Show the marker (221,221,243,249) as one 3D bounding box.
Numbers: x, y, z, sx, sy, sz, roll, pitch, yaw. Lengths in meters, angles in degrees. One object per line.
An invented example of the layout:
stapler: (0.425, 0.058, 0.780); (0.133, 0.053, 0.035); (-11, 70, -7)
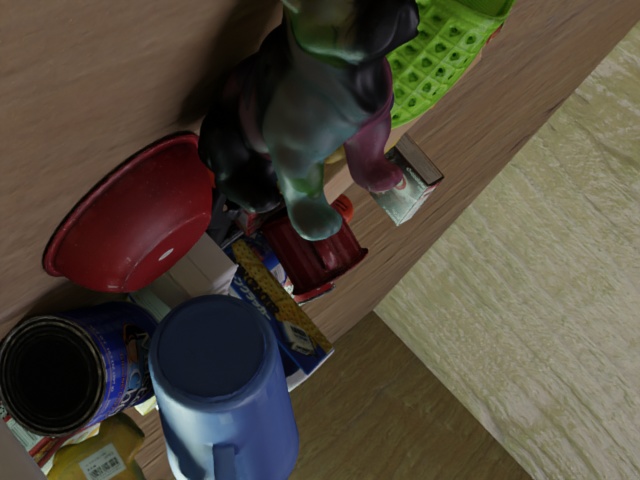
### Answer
marker: (-0.116, 0.007, 1.147); (0.121, 0.020, 0.020); (-40, 171, -24)

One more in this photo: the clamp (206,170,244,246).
clamp: (-0.080, -0.045, 1.001); (0.120, 0.039, 0.171); (-56, 175, -18)

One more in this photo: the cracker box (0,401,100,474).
cracker box: (-0.313, 0.220, 1.091); (0.164, 0.072, 0.213); (-44, 172, 1)

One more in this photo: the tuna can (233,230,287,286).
tuna can: (-0.078, 0.028, 1.198); (0.033, 0.086, 0.086); (-39, 171, -33)

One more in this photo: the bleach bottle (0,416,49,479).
bleach bottle: (-0.236, 0.228, 0.871); (0.068, 0.251, 0.103); (-38, 170, -30)

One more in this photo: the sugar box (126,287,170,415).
sugar box: (-0.164, 0.094, 1.096); (0.176, 0.093, 0.048); (-49, 170, 37)

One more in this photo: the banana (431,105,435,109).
banana: (0.099, -0.179, 1.099); (0.197, 0.037, 0.069); (-4, 102, -77)

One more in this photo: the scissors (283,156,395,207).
scissors: (-0.006, -0.051, 1.184); (0.096, 0.016, 0.202); (-26, -177, -31)

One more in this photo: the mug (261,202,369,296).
mug: (-0.007, 0.001, 1.103); (0.093, 0.081, 0.117); (-31, -170, -2)

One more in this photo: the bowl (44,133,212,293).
bowl: (-0.138, -0.009, 0.844); (0.162, 0.055, 0.162); (-42, 171, -8)

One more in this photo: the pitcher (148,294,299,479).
pitcher: (-0.086, 0.157, 0.971); (0.145, 0.149, 0.243); (-45, 159, -21)

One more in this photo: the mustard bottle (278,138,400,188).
mustard bottle: (0.015, -0.096, 1.073); (0.191, 0.058, 0.096); (-38, 151, -41)

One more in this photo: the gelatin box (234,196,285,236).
gelatin box: (-0.051, -0.051, 1.126); (0.089, 0.030, 0.073); (-41, 171, -15)

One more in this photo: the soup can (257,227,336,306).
soup can: (-0.031, 0.022, 1.272); (0.068, 0.102, 0.068); (-21, -175, 2)

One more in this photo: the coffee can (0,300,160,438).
coffee can: (-0.205, 0.110, 0.946); (0.103, 0.103, 0.140); (-45, 171, 12)

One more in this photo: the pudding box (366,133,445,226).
pudding box: (0.090, -0.088, 1.322); (0.039, 0.113, 0.090); (-34, 167, -37)

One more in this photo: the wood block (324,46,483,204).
wood block: (0.039, -0.130, 0.953); (0.206, 0.091, 0.090); (-44, 172, 2)

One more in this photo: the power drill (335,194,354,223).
power drill: (-0.038, 0.038, 1.403); (0.187, 0.057, 0.185); (-60, -174, -32)

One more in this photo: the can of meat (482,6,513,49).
can of meat: (0.154, -0.228, 1.134); (0.084, 0.057, 0.102); (-45, 173, -8)
